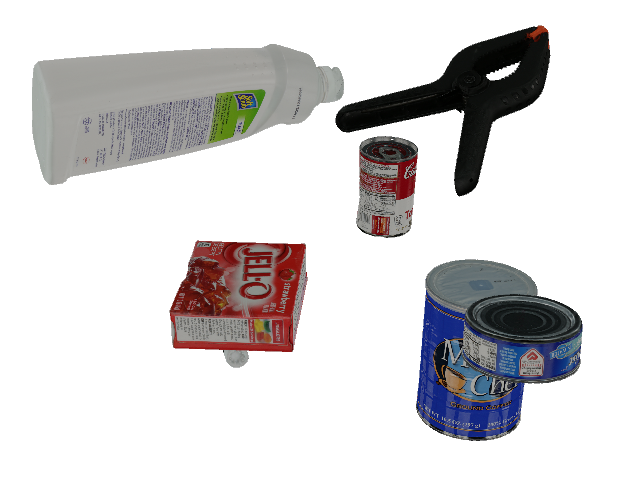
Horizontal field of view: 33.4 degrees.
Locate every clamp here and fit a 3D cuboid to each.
[{"bbox_3d":[0.140,-0.124,0.961,0.209,0.036,0.165,-33,47,-16],"label":"clamp"}]

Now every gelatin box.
[{"bbox_3d":[-0.048,0.032,0.661,0.073,0.030,0.089,2,30,5],"label":"gelatin box"}]

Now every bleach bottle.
[{"bbox_3d":[-0.102,-0.110,0.868,0.250,0.068,0.103,-9,-31,-21],"label":"bleach bottle"}]

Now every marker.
[{"bbox_3d":[-0.082,0.076,0.927,0.020,0.020,0.121,0,19,-15],"label":"marker"}]

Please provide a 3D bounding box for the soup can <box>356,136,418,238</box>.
[{"bbox_3d":[0.077,-0.062,1.254,0.068,0.102,0.068,2,28,-1],"label":"soup can"}]

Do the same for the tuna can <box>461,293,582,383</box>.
[{"bbox_3d":[0.146,0.070,0.775,0.086,0.034,0.086,0,20,0],"label":"tuna can"}]

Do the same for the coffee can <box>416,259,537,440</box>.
[{"bbox_3d":[0.146,0.103,1.012,0.103,0.140,0.103,1,25,-1],"label":"coffee can"}]
